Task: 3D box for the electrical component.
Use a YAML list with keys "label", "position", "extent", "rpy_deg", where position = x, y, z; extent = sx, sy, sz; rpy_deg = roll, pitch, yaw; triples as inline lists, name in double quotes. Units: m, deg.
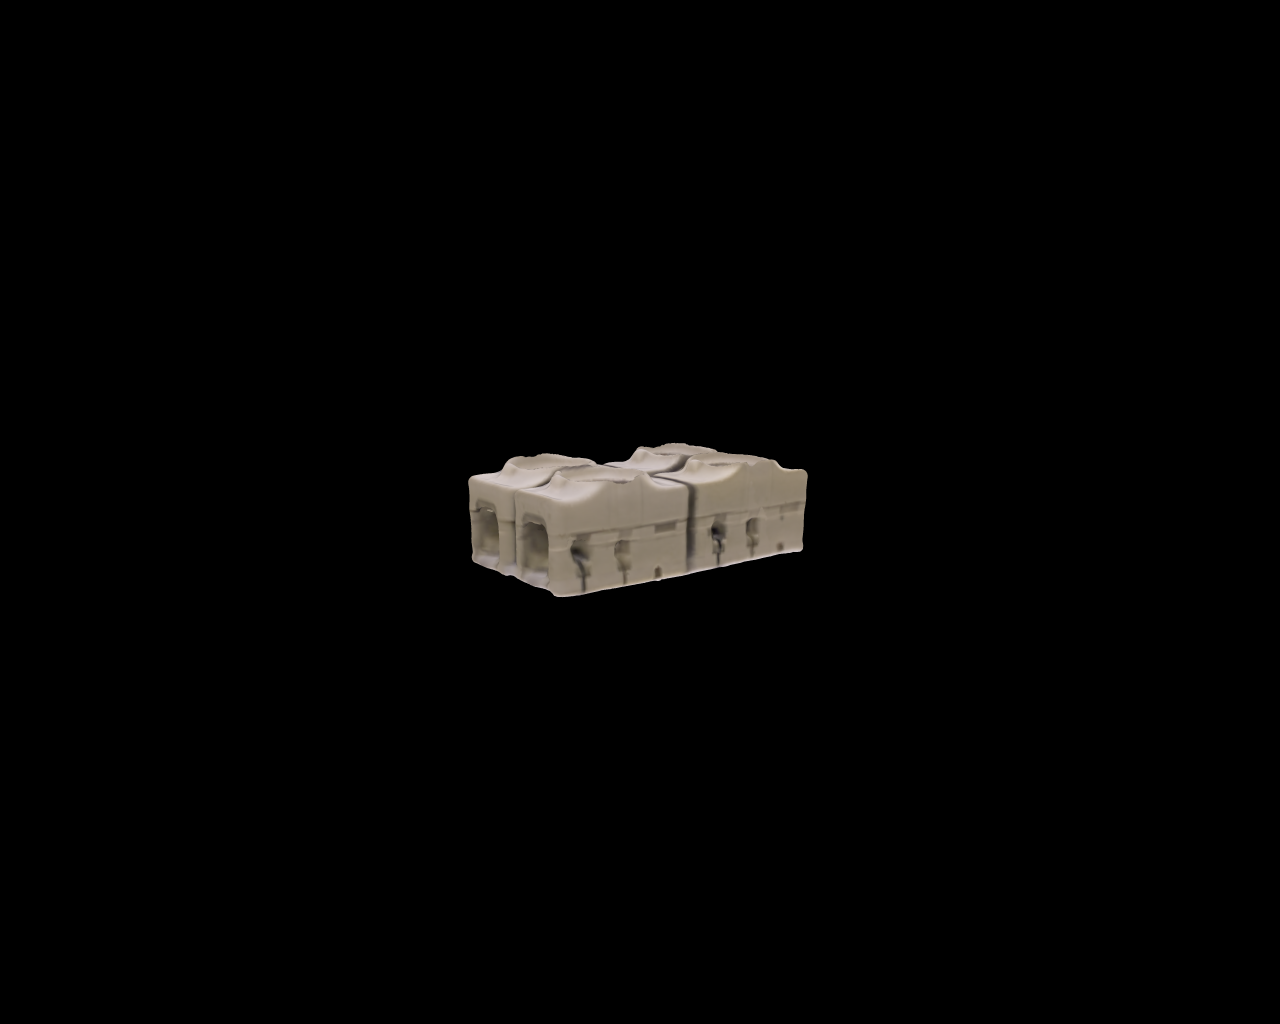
- label: "electrical component"
  position: [0.001, -0.003, 0.650]
  extent: [0.186, 0.060, 0.105]
  rpy_deg: [-8, 14, -35]
